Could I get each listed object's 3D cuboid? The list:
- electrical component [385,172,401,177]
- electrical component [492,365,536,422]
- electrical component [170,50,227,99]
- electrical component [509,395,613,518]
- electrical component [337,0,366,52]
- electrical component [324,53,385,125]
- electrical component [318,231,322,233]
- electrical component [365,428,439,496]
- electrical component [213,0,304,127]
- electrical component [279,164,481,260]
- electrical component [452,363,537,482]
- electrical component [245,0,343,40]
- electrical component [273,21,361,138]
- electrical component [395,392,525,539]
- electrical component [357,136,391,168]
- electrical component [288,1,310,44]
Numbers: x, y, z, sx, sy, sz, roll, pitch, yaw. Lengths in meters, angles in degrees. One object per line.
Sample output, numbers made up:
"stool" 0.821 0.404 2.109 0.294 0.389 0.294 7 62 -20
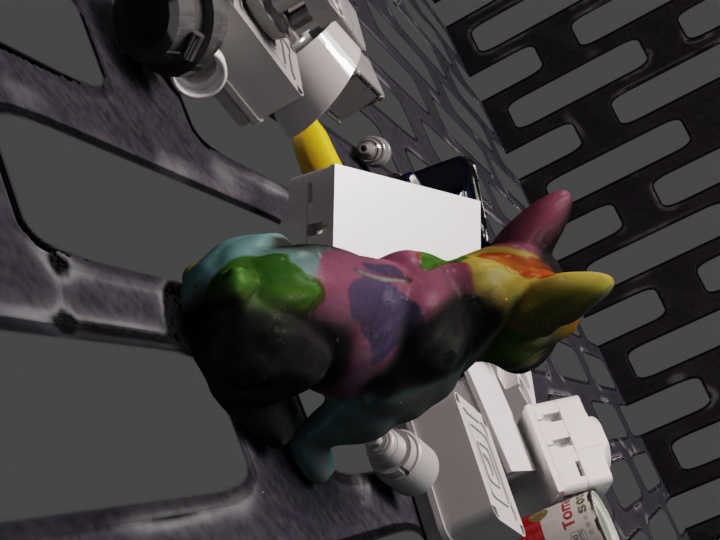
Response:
"electrical component" 0.045 -0.072 1.182 0.077 0.044 0.079 56 16 -27
"electrical component" 0.150 0.124 1.163 0.078 0.063 0.121 59 15 -17
"electrical component" -0.117 -0.150 0.769 0.040 0.040 0.046 52 12 -36
"electrical component" 0.188 0.197 1.036 0.150 0.062 0.089 97 -20 -55
"electrical component" -0.040 -0.282 1.222 0.061 0.062 0.096 50 19 -42
"electrical component" -0.020 -0.205 1.156 0.096 0.062 0.061 27 38 -66
"electrical component" 0.000 0.000 0.892 0.076 0.047 0.065 56 16 -26
"electrical component" 0.026 0.132 0.763 0.078 0.040 0.040 46 22 -49
"electrical component" -0.099 -0.177 0.839 0.113 0.057 0.078 50 19 -41
"electrical component" 0.018 -0.017 0.813 0.150 0.062 0.089 10 76 -40
"electrical component" 0.084 0.106 0.973 0.186 0.060 0.105 68 15 17
"electrical component" -0.054 -0.213 0.823 0.058 0.057 0.078 38 28 -59
"electrical component" -0.045 -0.173 0.951 0.064 0.099 0.099 52 17 -17
"electrical component" 0.077 0.164 0.851 0.078 0.057 0.113 43 24 -53
"electrical component" 0.012 -0.132 1.195 0.035 0.035 0.061 65 16 6
"electrical component" -0.078 -0.227 0.925 0.059 0.095 0.053 54 16 -33
